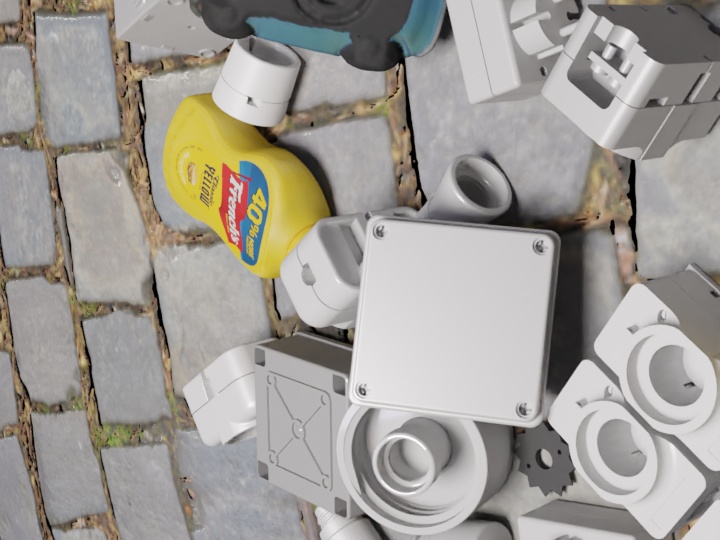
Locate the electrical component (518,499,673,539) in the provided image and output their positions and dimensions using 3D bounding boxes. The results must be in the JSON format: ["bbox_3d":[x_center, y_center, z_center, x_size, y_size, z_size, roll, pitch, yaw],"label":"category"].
[{"bbox_3d":[0.123,0.168,0.610,0.083,0.076,0.047,-3,96,49],"label":"electrical component"}]

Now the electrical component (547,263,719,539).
[{"bbox_3d":[0.188,0.100,0.532,0.186,0.060,0.105,49,131,30],"label":"electrical component"}]

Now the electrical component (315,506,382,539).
[{"bbox_3d":[-0.010,0.195,0.794,0.078,0.040,0.040,53,133,26],"label":"electrical component"}]

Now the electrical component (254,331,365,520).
[{"bbox_3d":[-0.024,0.109,0.778,0.109,0.056,0.108,13,108,47],"label":"electrical component"}]

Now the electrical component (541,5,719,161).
[{"bbox_3d":[0.138,-0.091,0.522,0.050,0.089,0.055,49,131,29],"label":"electrical component"}]

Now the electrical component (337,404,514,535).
[{"bbox_3d":[0.037,0.113,0.675,0.108,0.060,0.108,4,101,22],"label":"electrical component"}]

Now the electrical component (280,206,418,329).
[{"bbox_3d":[0.000,0.000,0.696,0.059,0.095,0.053,-45,65,44],"label":"electrical component"}]

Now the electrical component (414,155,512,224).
[{"bbox_3d":[0.058,-0.035,0.665,0.044,0.044,0.065,62,141,18],"label":"electrical component"}]

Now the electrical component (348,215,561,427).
[{"bbox_3d":[0.055,0.029,0.616,0.109,0.056,0.108,6,87,10],"label":"electrical component"}]

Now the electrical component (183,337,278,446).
[{"bbox_3d":[-0.093,0.101,0.857,0.095,0.054,0.059,-39,69,46],"label":"electrical component"}]

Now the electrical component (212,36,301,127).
[{"bbox_3d":[-0.074,-0.139,0.781,0.055,0.055,0.047,46,126,32],"label":"electrical component"}]

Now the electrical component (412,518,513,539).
[{"bbox_3d":[0.065,0.183,0.706,0.078,0.040,0.040,-8,92,49],"label":"electrical component"}]

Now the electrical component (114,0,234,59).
[{"bbox_3d":[-0.126,-0.199,0.793,0.100,0.100,0.048,-22,70,48],"label":"electrical component"}]

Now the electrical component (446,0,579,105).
[{"bbox_3d":[0.095,-0.134,0.594,0.077,0.047,0.065,-14,89,50],"label":"electrical component"}]
